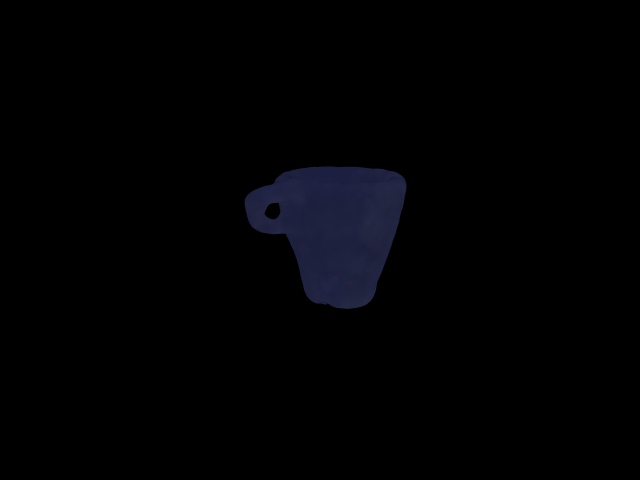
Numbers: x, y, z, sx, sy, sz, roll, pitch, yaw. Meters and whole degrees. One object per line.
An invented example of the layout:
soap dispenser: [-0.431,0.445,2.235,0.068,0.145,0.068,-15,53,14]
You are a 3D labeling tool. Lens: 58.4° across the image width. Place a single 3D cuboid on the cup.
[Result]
cup: [0.004,0.001,0.400,0.118,0.095,0.091,-10,18,-33]
